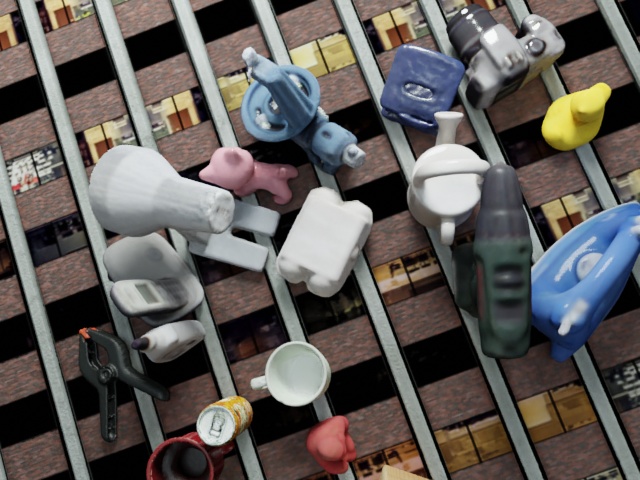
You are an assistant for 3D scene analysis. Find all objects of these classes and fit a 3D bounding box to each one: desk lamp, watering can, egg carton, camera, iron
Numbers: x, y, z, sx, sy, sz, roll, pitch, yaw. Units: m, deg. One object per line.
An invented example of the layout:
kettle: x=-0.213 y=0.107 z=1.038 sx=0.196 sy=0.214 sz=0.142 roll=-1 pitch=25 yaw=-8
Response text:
desk lamp: x=-0.177 y=-0.041 z=0.786 sx=0.203 sy=0.213 sz=0.118 roll=15 pitch=84 yaw=8
watering can: x=0.169 y=-0.085 z=0.769 sx=0.101 sy=0.194 sz=0.173 roll=-21 pitch=80 yaw=2
egg carton: x=0.008 y=0.003 z=0.836 sx=0.107 sy=0.069 sz=0.150 roll=24 pitch=85 yaw=8
camera: x=0.260 y=-0.288 z=0.837 sx=0.143 sy=0.101 sz=0.137 roll=-32 pitch=80 yaw=0
iron: x=0.369 y=0.036 z=0.760 sx=0.118 sy=0.141 sz=0.258 roll=38 pitch=87 yaw=10

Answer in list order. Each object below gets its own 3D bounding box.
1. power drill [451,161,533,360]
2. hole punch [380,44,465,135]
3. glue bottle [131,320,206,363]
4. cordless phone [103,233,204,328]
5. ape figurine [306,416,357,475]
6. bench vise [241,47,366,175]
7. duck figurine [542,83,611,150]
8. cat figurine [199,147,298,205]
power drill: x=0.221 y=0.035 z=0.740 sx=0.075 sy=0.208 sz=0.230 roll=-4 pitch=82 yaw=5
hole punch: x=0.150 y=-0.219 z=0.843 sx=0.108 sy=0.091 sz=0.101 roll=21 pitch=84 yaw=8
glue bottle: x=-0.216 y=0.139 z=0.785 sx=0.078 sy=0.173 sz=0.037 roll=-33 pitch=80 yaw=0
cordless phone: x=-0.250 y=0.052 z=0.794 sx=0.094 sy=0.185 sz=0.147 roll=-42 pitch=80 yaw=-1
ape figurine: x=0.016 y=0.282 z=0.784 sx=0.076 sy=0.092 sz=0.078 roll=19 pitch=84 yaw=8
bench vise: x=-0.024 y=-0.185 z=0.789 sx=0.207 sy=0.220 sz=0.121 roll=19 pitch=84 yaw=8
duck figurine: x=0.371 y=-0.181 z=0.819 sx=0.104 sy=0.086 sz=0.077 roll=-44 pitch=80 yaw=-2
cat figurine: x=-0.104 y=-0.101 z=0.836 sx=0.127 sy=0.118 sz=0.067 roll=7 pitch=83 yaw=7
